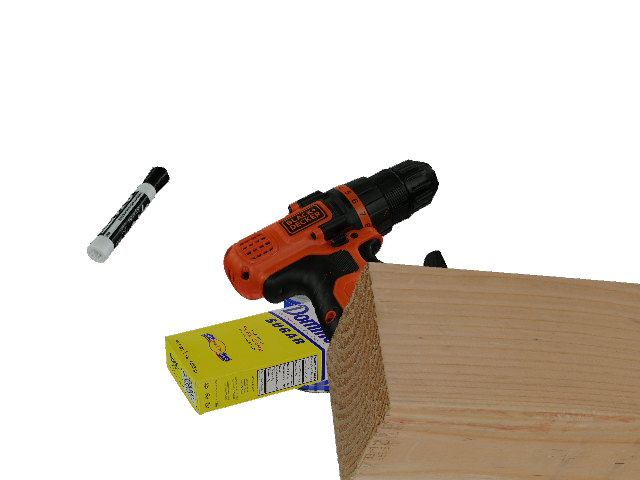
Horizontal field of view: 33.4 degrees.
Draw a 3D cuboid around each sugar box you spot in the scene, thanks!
[{"bbox_3d":[-0.058,0.113,1.071,0.176,0.048,0.093,-15,32,-22],"label":"sugar box"}]

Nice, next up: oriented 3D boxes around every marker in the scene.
[{"bbox_3d":[-0.167,-0.026,0.943,0.020,0.020,0.121,0,39,29],"label":"marker"}]

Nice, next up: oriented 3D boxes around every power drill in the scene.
[{"bbox_3d":[0.047,0.029,0.774,0.184,0.057,0.188,-29,49,-16],"label":"power drill"}]

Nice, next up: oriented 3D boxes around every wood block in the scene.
[{"bbox_3d":[0.116,0.080,0.581,0.206,0.091,0.090,5,-41,-15],"label":"wood block"}]

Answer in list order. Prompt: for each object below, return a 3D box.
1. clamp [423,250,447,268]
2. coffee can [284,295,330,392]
[{"bbox_3d":[0.130,0.070,1.017,0.165,0.036,0.209,19,32,33],"label":"clamp"},{"bbox_3d":[-0.001,0.129,1.506,0.103,0.140,0.103,0,19,0],"label":"coffee can"}]
